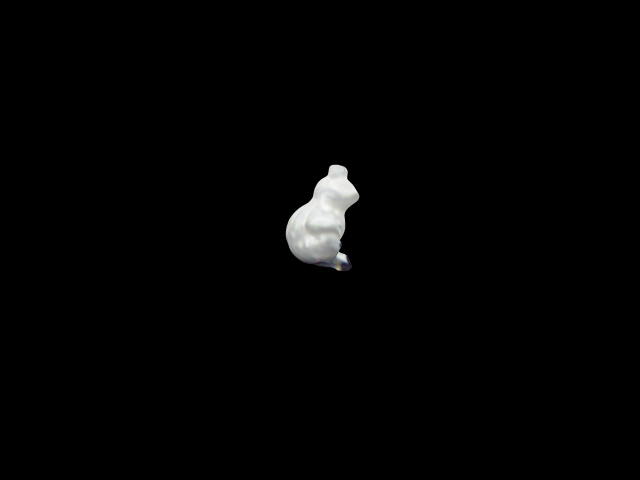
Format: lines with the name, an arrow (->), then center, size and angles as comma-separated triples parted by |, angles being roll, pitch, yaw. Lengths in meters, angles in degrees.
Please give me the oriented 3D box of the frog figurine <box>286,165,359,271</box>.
frog figurine -> 0.003, -0.043, 0.850 | 0.123, 0.156, 0.140 | 2, 25, 5
